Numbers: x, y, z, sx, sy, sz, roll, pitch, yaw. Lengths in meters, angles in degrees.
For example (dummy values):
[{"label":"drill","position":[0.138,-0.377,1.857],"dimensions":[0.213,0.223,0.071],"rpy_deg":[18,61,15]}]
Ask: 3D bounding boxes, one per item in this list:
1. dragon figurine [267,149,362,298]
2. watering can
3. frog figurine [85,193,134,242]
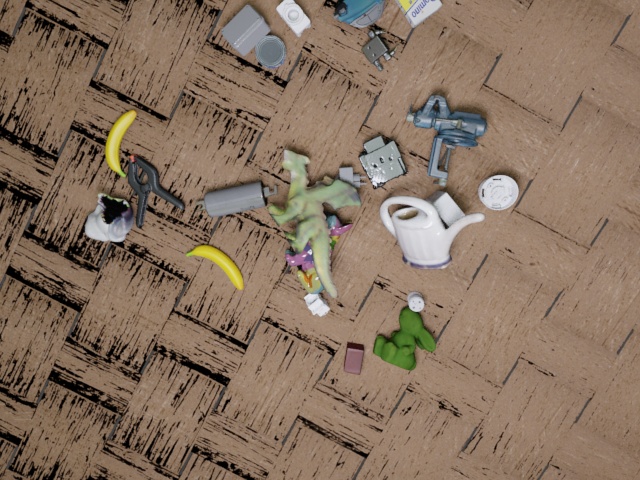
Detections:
[{"label":"dragon figurine","position":[0.004,-0.071,1.402],"dimensions":[0.243,0.413,0.121],"rpy_deg":[-36,-10,-6]},{"label":"watering can","position":[0.302,-0.014,1.386],"dimensions":[0.105,0.220,0.349],"rpy_deg":[-39,33,-27]},{"label":"frog figurine","position":[-0.612,-0.048,1.499],"dimensions":[0.124,0.138,0.156],"rpy_deg":[-25,-20,-45]}]
